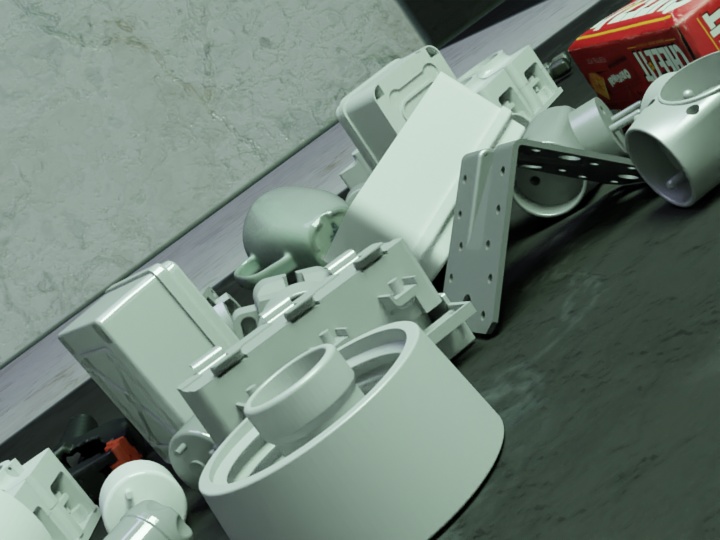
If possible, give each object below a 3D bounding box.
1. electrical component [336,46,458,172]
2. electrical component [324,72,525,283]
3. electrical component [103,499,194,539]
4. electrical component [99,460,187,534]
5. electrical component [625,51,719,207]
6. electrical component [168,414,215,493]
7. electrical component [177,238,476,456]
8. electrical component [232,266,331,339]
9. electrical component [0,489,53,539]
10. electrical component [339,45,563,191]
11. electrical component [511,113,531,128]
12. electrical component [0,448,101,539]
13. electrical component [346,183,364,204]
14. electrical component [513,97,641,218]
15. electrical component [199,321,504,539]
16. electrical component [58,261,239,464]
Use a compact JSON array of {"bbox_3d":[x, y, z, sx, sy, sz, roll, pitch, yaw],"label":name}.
[{"bbox_3d":[0.045,-0.101,0.816,0.078,0.113,0.057,-42,14,-30],"label":"electrical component"},{"bbox_3d":[0.036,-0.043,0.601,0.113,0.057,0.078,-57,-2,-26],"label":"electrical component"},{"bbox_3d":[-0.101,0.130,0.464,0.035,0.035,0.061,-25,17,46],"label":"electrical component"},{"bbox_3d":[-0.112,0.116,0.546,0.040,0.040,0.078,-38,10,-14],"label":"electrical component"},{"bbox_3d":[0.155,-0.072,0.492,0.077,0.044,0.079,-37,21,-7],"label":"electrical component"},{"bbox_3d":[-0.064,0.081,0.550,0.040,0.040,0.078,-28,12,36],"label":"electrical component"},{"bbox_3d":[-0.017,0.042,0.492,0.121,0.063,0.079,-36,10,-20],"label":"electrical component"},{"bbox_3d":[-0.031,0.031,0.608,0.078,0.058,0.057,-13,12,-8],"label":"electrical component"},{"bbox_3d":[-0.191,0.151,0.472,0.108,0.108,0.060,-34,16,9],"label":"electrical component"},{"bbox_3d":[0.077,-0.126,0.975,0.186,0.060,0.105,-26,14,44],"label":"electrical component"},{"bbox_3d":[0.093,-0.081,0.746,0.077,0.043,0.079,-29,17,43],"label":"electrical component"},{"bbox_3d":[-0.211,0.164,0.591,0.089,0.061,0.150,-35,10,6],"label":"electrical component"},{"bbox_3d":[0.007,-0.057,0.947,0.040,0.040,0.078,-35,9,7],"label":"electrical component"},{"bbox_3d":[0.125,-0.071,0.607,0.079,0.044,0.077,-31,11,26],"label":"electrical component"},{"bbox_3d":[-0.009,0.062,0.394,0.108,0.060,0.108,-35,10,7],"label":"electrical component"},{"bbox_3d":[-0.111,0.057,0.620,0.056,0.108,0.109,-44,12,-25],"label":"electrical component"}]
